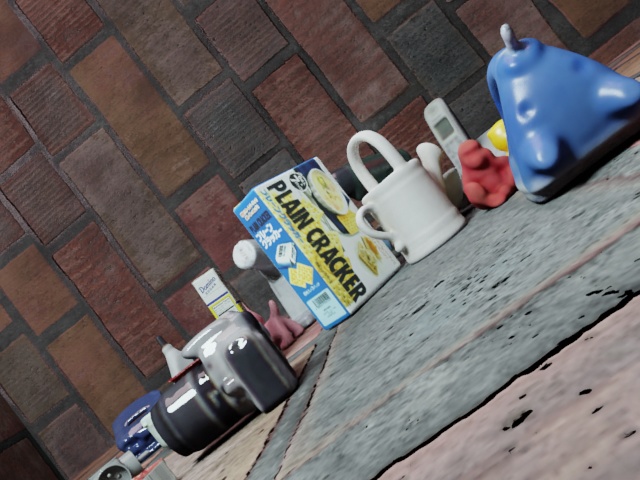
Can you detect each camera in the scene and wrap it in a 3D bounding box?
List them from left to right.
[{"bbox_3d":[-0.104,0.144,0.589,0.137,0.100,0.143,-38,-2,-8],"label":"camera"}]

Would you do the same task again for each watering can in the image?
[{"bbox_3d":[0.113,-0.074,0.813,0.100,0.194,0.173,-39,-2,43],"label":"watering can"}]

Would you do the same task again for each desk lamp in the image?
[{"bbox_3d":[-0.078,0.078,1.175,0.118,0.213,0.204,-38,-2,21],"label":"desk lamp"}]

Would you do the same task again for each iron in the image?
[{"bbox_3d":[0.209,-0.126,0.564,0.118,0.141,0.259,-38,-2,11],"label":"iron"}]

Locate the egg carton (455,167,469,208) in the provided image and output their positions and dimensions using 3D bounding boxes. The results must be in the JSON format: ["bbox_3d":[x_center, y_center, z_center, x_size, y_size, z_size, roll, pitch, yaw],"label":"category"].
[{"bbox_3d":[0.291,-0.121,1.081,0.150,0.069,0.107,-38,-2,-2],"label":"egg carton"}]

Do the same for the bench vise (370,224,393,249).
[{"bbox_3d":[0.015,0.000,1.136,0.208,0.219,0.121,-37,-2,-33],"label":"bench vise"}]

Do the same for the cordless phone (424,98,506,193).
[{"bbox_3d":[0.261,-0.177,0.960,0.094,0.185,0.147,-36,-2,-44],"label":"cordless phone"}]

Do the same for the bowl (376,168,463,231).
[{"bbox_3d":[0.178,-0.043,0.955,0.167,0.074,0.167,-38,-2,-1],"label":"bowl"}]

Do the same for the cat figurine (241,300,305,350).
[{"bbox_3d":[-0.111,0.158,1.042,0.127,0.117,0.067,-39,-2,29],"label":"cat figurine"}]

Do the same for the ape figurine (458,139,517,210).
[{"bbox_3d":[0.212,-0.089,0.745,0.078,0.092,0.076,-38,-2,4],"label":"ape figurine"}]

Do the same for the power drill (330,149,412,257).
[{"bbox_3d":[0.116,-0.072,1.117,0.230,0.208,0.075,-37,-2,-25],"label":"power drill"}]

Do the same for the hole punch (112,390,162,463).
[{"bbox_3d":[-0.307,0.327,1.013,0.109,0.091,0.101,-37,-2,-16],"label":"hole punch"}]

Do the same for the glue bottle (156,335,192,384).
[{"bbox_3d":[-0.292,0.272,1.217,0.037,0.173,0.078,-39,-2,42],"label":"glue bottle"}]

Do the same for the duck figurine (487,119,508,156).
[{"bbox_3d":[0.272,-0.129,0.812,0.104,0.086,0.077,-38,-2,-1],"label":"duck figurine"}]
